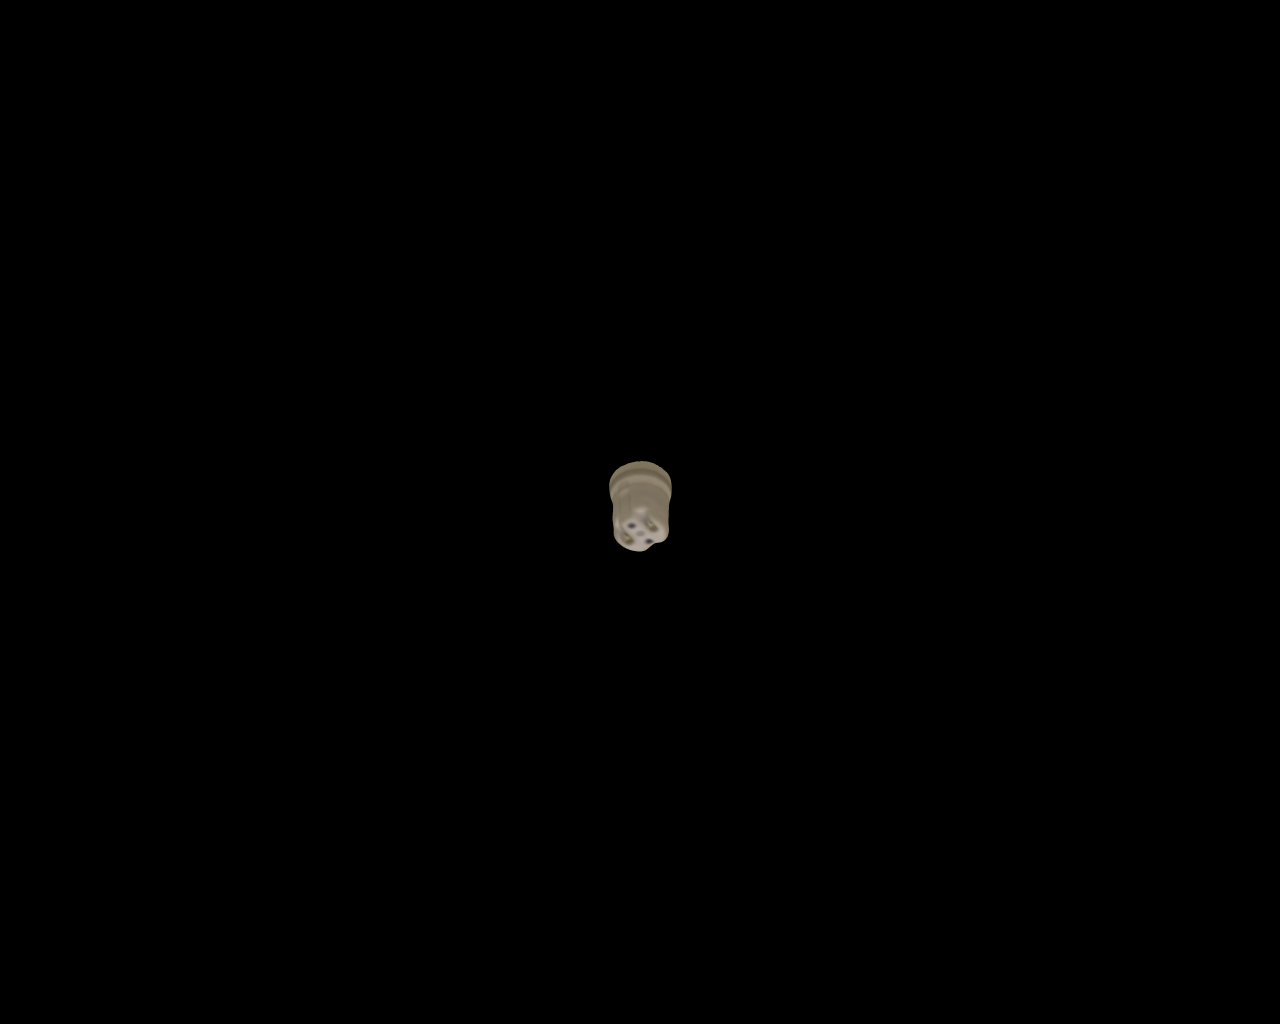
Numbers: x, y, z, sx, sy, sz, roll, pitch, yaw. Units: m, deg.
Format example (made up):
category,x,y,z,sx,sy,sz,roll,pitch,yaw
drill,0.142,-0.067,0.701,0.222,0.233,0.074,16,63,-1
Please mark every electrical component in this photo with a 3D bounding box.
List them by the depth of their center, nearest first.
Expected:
category,x,y,z,sx,sy,sz,roll,pitch,yaw
electrical component,0.001,-0.003,0.650,0.040,0.046,0.040,0,-43,0
